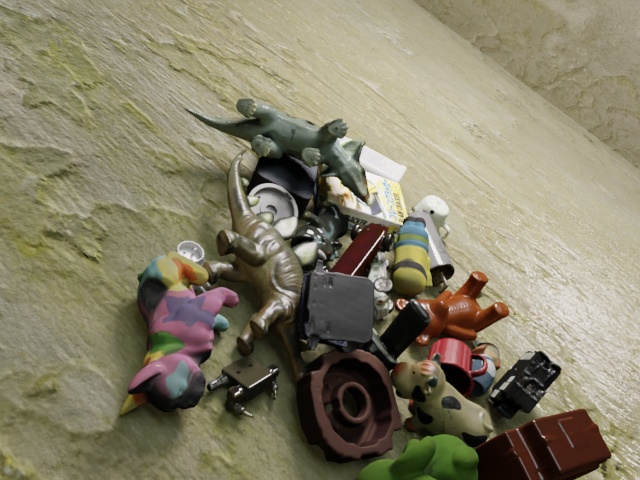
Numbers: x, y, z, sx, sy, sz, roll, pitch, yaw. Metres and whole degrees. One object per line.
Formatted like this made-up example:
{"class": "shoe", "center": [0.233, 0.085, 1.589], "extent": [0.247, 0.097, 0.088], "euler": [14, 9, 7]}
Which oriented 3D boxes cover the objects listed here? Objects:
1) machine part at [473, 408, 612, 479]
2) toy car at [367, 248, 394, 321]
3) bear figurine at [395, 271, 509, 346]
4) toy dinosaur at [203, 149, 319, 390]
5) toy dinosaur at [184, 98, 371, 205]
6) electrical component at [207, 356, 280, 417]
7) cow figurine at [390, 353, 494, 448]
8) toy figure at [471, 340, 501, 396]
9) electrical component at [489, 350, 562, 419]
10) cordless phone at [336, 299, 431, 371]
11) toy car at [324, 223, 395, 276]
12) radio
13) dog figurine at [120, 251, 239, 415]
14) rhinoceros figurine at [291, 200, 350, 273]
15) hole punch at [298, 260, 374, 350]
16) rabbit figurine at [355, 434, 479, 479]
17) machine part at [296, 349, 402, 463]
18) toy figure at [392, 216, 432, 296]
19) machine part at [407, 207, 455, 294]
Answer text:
{"class": "machine part", "center": [0.329, 0.349, 0.842], "extent": [0.201, 0.201, 0.087], "euler": [3, 52, -33]}
{"class": "toy car", "center": [0.116, 0.071, 1.085], "extent": [0.056, 0.073, 0.202], "euler": [-4, 43, 5]}
{"class": "bear figurine", "center": [0.259, 0.139, 1.078], "extent": [0.196, 0.132, 0.120], "euler": [7, 44, -38]}
{"class": "toy dinosaur", "center": [-0.098, 0.035, 0.934], "extent": [0.198, 0.105, 0.471], "euler": [-7, 68, -44]}
{"class": "toy dinosaur", "center": [-0.061, -0.207, 1.110], "extent": [0.405, 0.131, 0.192], "euler": [22, 0, 4]}
{"class": "electrical component", "center": [-0.108, 0.219, 0.807], "extent": [0.078, 0.045, 0.102], "euler": [19, 28, 30]}
{"class": "cow figurine", "center": [0.200, 0.271, 0.893], "extent": [0.195, 0.127, 0.085], "euler": [36, 35, -3]}
{"class": "toy figure", "center": [0.325, 0.248, 1.065], "extent": [0.154, 0.058, 0.064], "euler": [-40, 115, -52]}
{"class": "electrical component", "center": [0.381, 0.274, 1.013], "extent": [0.058, 0.134, 0.115], "euler": [42, -4, 14]}
{"class": "cordless phone", "center": [0.101, 0.139, 0.920], "extent": [0.089, 0.184, 0.147], "euler": [-18, 61, -39]}
{"class": "toy car", "center": [0.073, 0.038, 1.038], "extent": [0.089, 0.053, 0.202], "euler": [14, 44, 28]}
{"class": "radio", "center": [-0.076, -0.156, 1.199], "extent": [0.131, 0.073, 0.230], "euler": [23, 38, -12]}
{"class": "dog figurine", "center": [-0.222, 0.138, 0.763], "extent": [0.191, 0.108, 0.219], "euler": [36, 41, 2]}
{"class": "rhinoceros figurine", "center": [-0.002, -0.003, 1.095], "extent": [0.112, 0.073, 0.190], "euler": [44, 37, -2]}
{"class": "hole punch", "center": [0.018, 0.113, 0.870], "extent": [0.116, 0.092, 0.142], "euler": [12, 73, -18]}
{"class": "rabbit figurine", "center": [0.137, 0.350, 0.772], "extent": [0.170, 0.159, 0.121], "euler": [-5, 61, -19]}
{"class": "machine part", "center": [0.044, 0.256, 0.836], "extent": [0.179, 0.056, 0.179], "euler": [20, 51, -27]}
{"class": "toy figure", "center": [0.191, 0.033, 1.145], "extent": [0.089, 0.082, 0.180], "euler": [38, 54, -48]}
{"class": "machine part", "center": [0.245, 0.016, 1.233], "extent": [0.079, 0.079, 0.243], "euler": [11, 43, -26]}
